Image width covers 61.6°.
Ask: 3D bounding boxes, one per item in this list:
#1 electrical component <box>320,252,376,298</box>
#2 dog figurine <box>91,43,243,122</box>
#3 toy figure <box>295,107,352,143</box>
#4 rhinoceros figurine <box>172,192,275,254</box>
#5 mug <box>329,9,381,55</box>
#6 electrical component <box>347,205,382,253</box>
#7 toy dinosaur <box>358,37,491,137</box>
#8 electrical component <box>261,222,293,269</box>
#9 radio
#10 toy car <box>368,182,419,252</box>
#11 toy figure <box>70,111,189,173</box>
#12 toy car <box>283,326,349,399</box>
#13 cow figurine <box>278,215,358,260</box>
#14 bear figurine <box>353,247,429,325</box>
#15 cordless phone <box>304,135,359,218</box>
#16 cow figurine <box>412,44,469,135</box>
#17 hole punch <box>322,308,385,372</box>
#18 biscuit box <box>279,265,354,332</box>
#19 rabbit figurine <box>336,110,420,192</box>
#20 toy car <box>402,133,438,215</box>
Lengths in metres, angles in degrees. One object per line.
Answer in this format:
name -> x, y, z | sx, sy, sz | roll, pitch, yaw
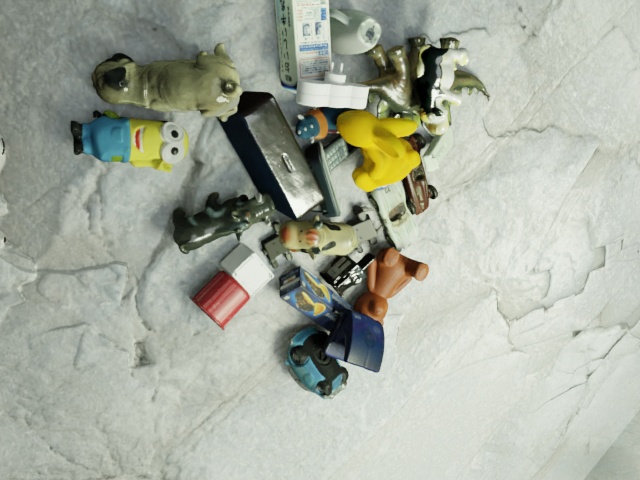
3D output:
electrical component -> 0.067, 0.064, 1.189 | 0.119, 0.075, 0.047 | -41, 125, -2
dog figurine -> -0.236, -0.237, 0.832 | 0.190, 0.172, 0.121 | -15, 105, -36
toy figure -> 0.007, -0.229, 1.043 | 0.154, 0.064, 0.057 | -31, 165, -33
rhinoceros figurine -> -0.176, -0.039, 0.978 | 0.190, 0.112, 0.073 | -22, 117, -15
mug -> 0.056, -0.393, 0.994 | 0.109, 0.107, 0.081 | 32, 87, -39
electrical component -> 0.096, -0.027, 1.201 | 0.078, 0.045, 0.102 | -27, 122, 12
toy dinosaur -> 0.222, -0.324, 1.135 | 0.471, 0.105, 0.198 | -19, 123, -31
electrical component -> -0.090, 0.010, 1.106 | 0.063, 0.021, 0.093 | -30, 122, -20
radio -> -0.091, -0.153, 0.974 | 0.073, 0.131, 0.229 | -38, 124, -18
toy car -> 0.172, -0.058, 1.227 | 0.073, 0.056, 0.201 | -38, 123, -15
toy figure -> -0.303, -0.163, 0.869 | 0.180, 0.089, 0.082 | -2, 123, -23
toy car -> -0.017, 0.282, 1.202 | 0.109, 0.103, 0.161 | -26, 79, -47
cow figurine -> -0.002, -0.003, 1.074 | 0.195, 0.127, 0.085 | 5, 88, -44
bear figurine -> 0.144, 0.118, 1.238 | 0.120, 0.132, 0.195 | 28, 87, -13
cordless phone -> 0.037, -0.146, 1.102 | 0.184, 0.089, 0.146 | -43, 127, -35
cow figurine -> 0.221, -0.286, 1.034 | 0.098, 0.068, 0.167 | -6, 112, -30
hole punch -> 0.084, 0.217, 1.154 | 0.142, 0.092, 0.115 | 26, 85, -33
biscuit box -> -0.002, 0.137, 1.173 | 0.063, 0.059, 0.202 | -31, 131, 24
rabbit figurine -> 0.105, -0.182, 1.034 | 0.173, 0.163, 0.122 | 41, 68, -35
toy car -> 0.217, -0.145, 1.228 | 0.089, 0.053, 0.201 | -34, 122, -22
